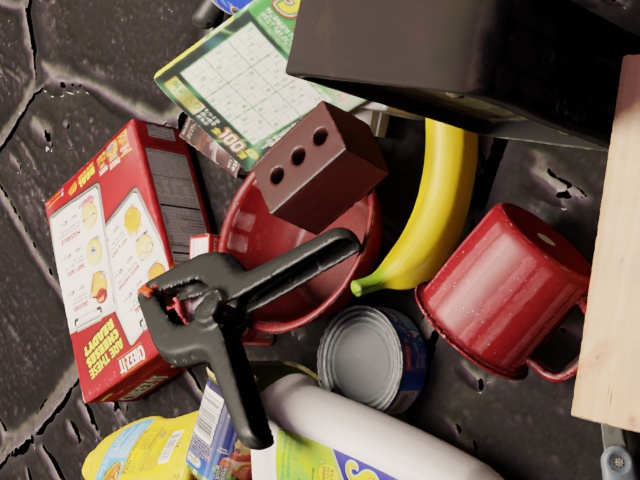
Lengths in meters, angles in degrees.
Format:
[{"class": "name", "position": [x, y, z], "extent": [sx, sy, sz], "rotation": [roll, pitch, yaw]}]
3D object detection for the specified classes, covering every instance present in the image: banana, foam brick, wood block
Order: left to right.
[{"class": "foam brick", "position": [0.000, -0.051, 0.768], "extent": [0.078, 0.051, 0.053], "rotation": [-41, 48, 22]}, {"class": "banana", "position": [0.081, -0.047, 0.754], "extent": [0.037, 0.069, 0.198], "rotation": [9, 81, 50]}, {"class": "wood block", "position": [0.216, 0.006, 0.598], "extent": [0.090, 0.090, 0.206], "rotation": [8, 90, 45]}]

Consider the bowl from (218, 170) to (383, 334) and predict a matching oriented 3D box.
[{"class": "bowl", "position": [-0.005, 0.001, 0.828], "extent": [0.162, 0.055, 0.162], "rotation": [-21, 58, 36]}]

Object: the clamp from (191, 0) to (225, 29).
[{"class": "clamp", "position": [-0.063, -0.262, 0.944], "extent": [0.172, 0.039, 0.120], "rotation": [-18, 73, 42]}]

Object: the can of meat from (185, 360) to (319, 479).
[{"class": "can of meat", "position": [-0.050, 0.144, 0.836], "extent": [0.058, 0.101, 0.084], "rotation": [30, 108, 44]}]

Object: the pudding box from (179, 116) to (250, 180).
[{"class": "pudding box", "position": [-0.066, -0.120, 0.928], "extent": [0.090, 0.039, 0.113], "rotation": [37, 111, 40]}]

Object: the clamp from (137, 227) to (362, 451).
[{"class": "clamp", "position": [-0.064, 0.048, 0.794], "extent": [0.210, 0.036, 0.164], "rotation": [20, 77, 50]}]

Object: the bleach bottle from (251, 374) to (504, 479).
[{"class": "bleach bottle", "position": [0.069, 0.172, 0.720], "extent": [0.251, 0.067, 0.102], "rotation": [13, 113, 34]}]

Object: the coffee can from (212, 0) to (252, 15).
[{"class": "coffee can", "position": [-0.024, -0.209, 0.835], "extent": [0.140, 0.102, 0.103], "rotation": [42, 114, 53]}]

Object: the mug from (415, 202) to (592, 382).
[{"class": "mug", "position": [0.130, 0.038, 0.685], "extent": [0.117, 0.093, 0.082], "rotation": [47, 112, 25]}]

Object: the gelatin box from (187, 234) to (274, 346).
[{"class": "gelatin box", "position": [-0.073, 0.043, 0.889], "extent": [0.030, 0.073, 0.089], "rotation": [-7, 79, 47]}]

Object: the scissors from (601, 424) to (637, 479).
[{"class": "scissors", "position": [0.165, 0.149, 0.650], "extent": [0.096, 0.016, 0.202], "rotation": [-17, 68, -2]}]

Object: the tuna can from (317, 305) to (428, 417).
[{"class": "tuna can", "position": [0.039, 0.092, 0.800], "extent": [0.086, 0.033, 0.086], "rotation": [-7, 79, 44]}]

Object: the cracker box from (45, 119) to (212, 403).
[{"class": "cracker box", "position": [-0.170, 0.022, 0.991], "extent": [0.164, 0.071, 0.214], "rotation": [-35, 62, 37]}]

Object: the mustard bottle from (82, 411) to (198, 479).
[{"class": "mustard bottle", "position": [-0.151, 0.200, 0.943], "extent": [0.192, 0.058, 0.096], "rotation": [-15, 39, 43]}]
